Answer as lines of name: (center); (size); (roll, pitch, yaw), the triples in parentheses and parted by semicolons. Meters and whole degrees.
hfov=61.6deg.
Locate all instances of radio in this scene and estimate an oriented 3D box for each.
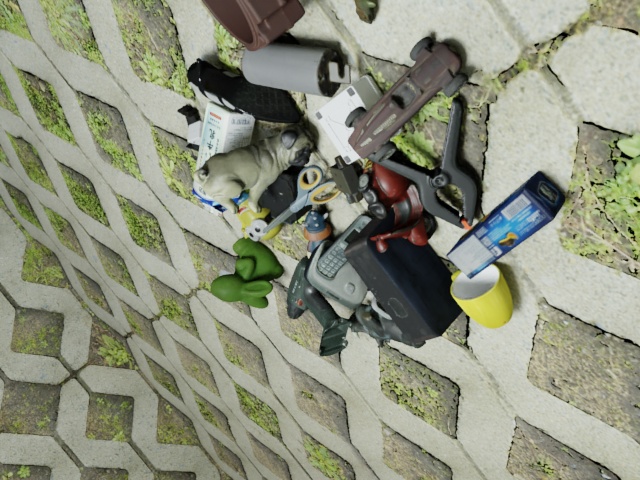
radio: (0.156, 0.066, 0.971); (0.229, 0.131, 0.073); (51, 142, -4)

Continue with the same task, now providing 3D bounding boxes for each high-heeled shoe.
high-heeled shoe: (-0.152, -0.276, 1.050); (0.249, 0.086, 0.145); (33, 173, -2)

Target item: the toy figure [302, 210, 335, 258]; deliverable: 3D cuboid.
toy figure: (-0.003, -0.002, 1.129); (0.058, 0.064, 0.154); (22, 138, 42)

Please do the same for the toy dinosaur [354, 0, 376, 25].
toy dinosaur: (0.087, -0.456, 0.611); (0.199, 0.105, 0.470); (25, 147, 17)

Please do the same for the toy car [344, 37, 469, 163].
toy car: (0.118, -0.199, 0.777); (0.202, 0.053, 0.089); (-41, 81, 22)

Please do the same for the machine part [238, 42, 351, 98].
machine part: (-0.048, -0.291, 0.909); (0.244, 0.079, 0.079); (20, 135, 31)

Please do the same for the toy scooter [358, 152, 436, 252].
toy scooter: (0.117, -0.054, 0.902); (0.075, 0.135, 0.183); (-18, 107, 53)

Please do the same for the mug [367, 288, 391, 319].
mug: (0.153, 0.107, 1.041); (0.107, 0.109, 0.081); (35, 140, -4)

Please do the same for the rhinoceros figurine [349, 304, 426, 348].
rhinoceros figurine: (0.141, 0.178, 1.144); (0.191, 0.073, 0.112); (5, 136, 41)

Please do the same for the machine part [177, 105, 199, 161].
machine part: (-0.285, -0.239, 1.231); (0.084, 0.039, 0.138); (25, 140, 41)

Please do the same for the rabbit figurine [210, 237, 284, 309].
rabbit figurine: (-0.183, 0.101, 1.314); (0.159, 0.170, 0.121); (37, 142, 17)

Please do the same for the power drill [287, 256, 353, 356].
power drill: (-0.009, 0.163, 1.234); (0.207, 0.086, 0.231); (-119, 31, -42)

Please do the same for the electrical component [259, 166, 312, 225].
electrical component: (-0.078, -0.099, 1.126); (0.115, 0.058, 0.134); (23, 136, 34)

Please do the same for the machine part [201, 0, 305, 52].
machine part: (-0.127, -0.392, 0.812); (0.200, 0.087, 0.202); (51, 171, -23)

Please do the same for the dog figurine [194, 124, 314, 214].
dog figurine: (-0.119, -0.152, 0.991); (0.190, 0.172, 0.121); (-43, 72, 28)

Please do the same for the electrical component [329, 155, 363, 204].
electrical component: (0.058, -0.114, 0.989); (0.102, 0.045, 0.078); (64, 168, -15)

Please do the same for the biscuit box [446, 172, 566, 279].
biscuit box: (0.281, -0.018, 0.828); (0.059, 0.063, 0.202); (45, 143, 6)

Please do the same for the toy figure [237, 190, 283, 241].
toy figure: (-0.153, -0.081, 1.202); (0.180, 0.089, 0.082); (57, 156, 4)

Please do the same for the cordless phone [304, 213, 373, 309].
cordless phone: (0.070, 0.037, 1.079); (0.146, 0.089, 0.184); (34, 113, -23)
